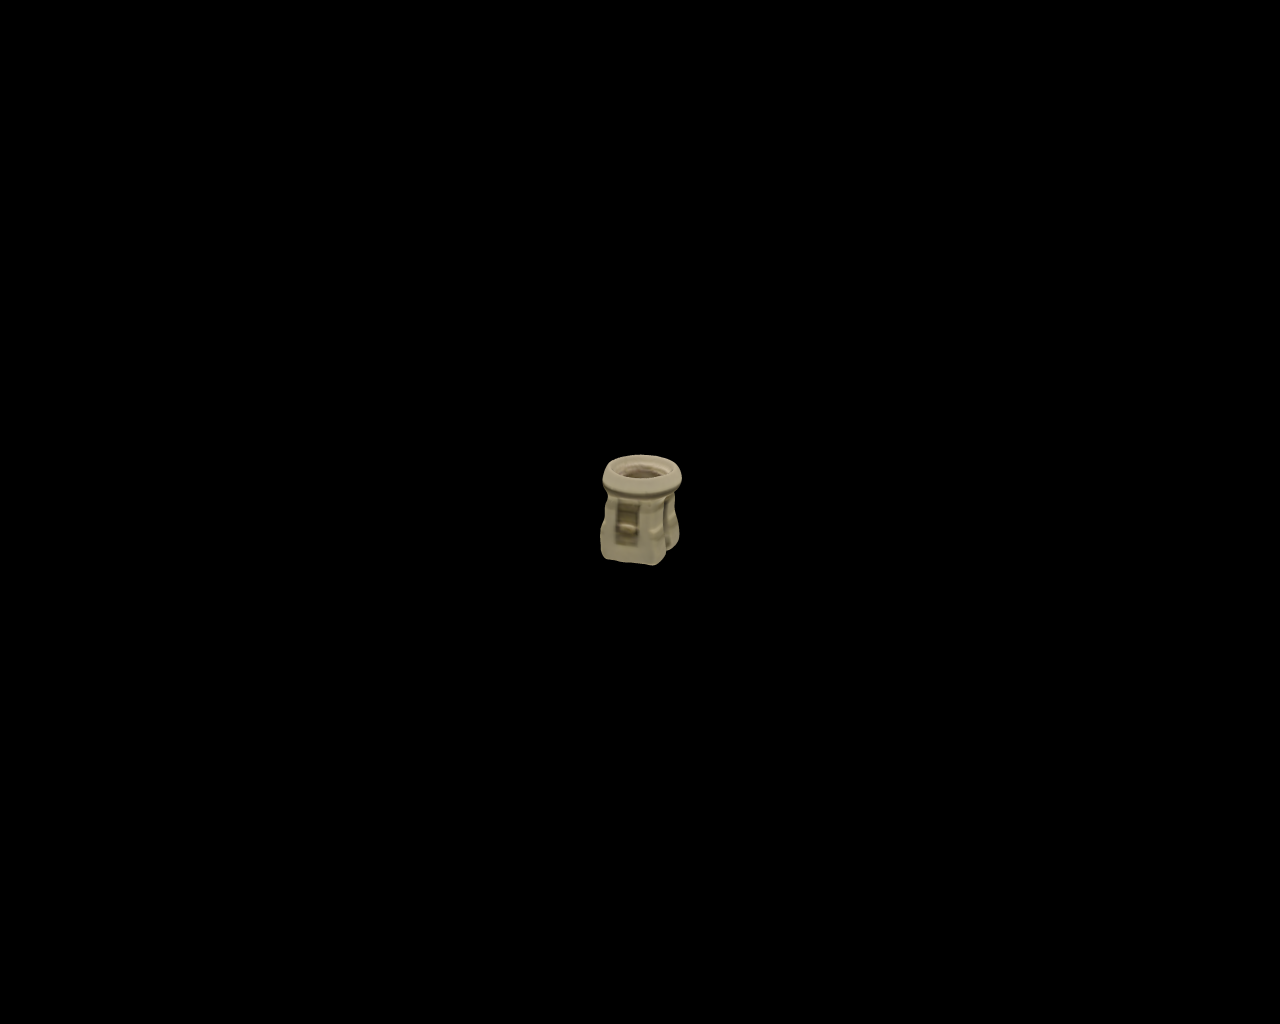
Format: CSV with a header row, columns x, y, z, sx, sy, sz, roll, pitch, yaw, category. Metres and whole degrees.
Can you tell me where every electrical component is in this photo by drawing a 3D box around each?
x,y,z,sx,sy,sz,roll,pitch,yaw,category
0.001,-0.003,0.650,0.048,0.055,0.066,7,22,18,electrical component
